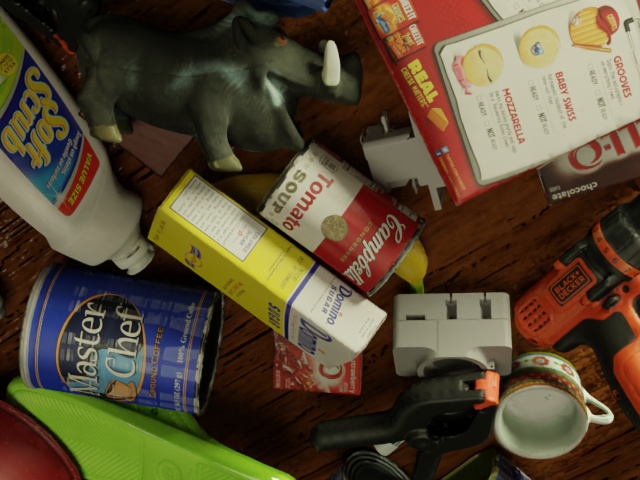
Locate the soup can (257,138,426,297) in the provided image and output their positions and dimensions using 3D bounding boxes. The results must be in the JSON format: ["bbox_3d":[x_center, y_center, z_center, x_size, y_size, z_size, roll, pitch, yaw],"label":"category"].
[{"bbox_3d":[0.015,-0.017,0.756,0.102,0.068,0.069,37,117,-2],"label":"soup can"}]

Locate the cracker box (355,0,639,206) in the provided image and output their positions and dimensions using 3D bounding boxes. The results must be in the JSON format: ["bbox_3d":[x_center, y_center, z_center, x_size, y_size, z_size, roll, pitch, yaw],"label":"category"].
[{"bbox_3d":[0.148,-0.142,0.681,0.214,0.072,0.164,-26,95,14],"label":"cracker box"}]

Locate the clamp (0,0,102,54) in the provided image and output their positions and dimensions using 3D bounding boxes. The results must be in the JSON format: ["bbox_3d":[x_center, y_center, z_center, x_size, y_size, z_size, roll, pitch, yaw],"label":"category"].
[{"bbox_3d":[-0.206,-0.184,0.681,0.164,0.210,0.036,21,77,10],"label":"clamp"}]

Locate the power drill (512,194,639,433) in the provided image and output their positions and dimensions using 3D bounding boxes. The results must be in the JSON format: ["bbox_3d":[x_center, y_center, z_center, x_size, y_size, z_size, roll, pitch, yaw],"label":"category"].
[{"bbox_3d":[0.248,0.067,0.763,0.185,0.057,0.188,-48,64,36],"label":"power drill"}]

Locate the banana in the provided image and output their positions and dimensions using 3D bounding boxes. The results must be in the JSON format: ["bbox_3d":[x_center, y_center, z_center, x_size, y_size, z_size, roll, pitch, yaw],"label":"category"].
[{"bbox_3d":[0.006,-0.012,0.816,0.197,0.037,0.070,26,118,-7],"label":"banana"}]

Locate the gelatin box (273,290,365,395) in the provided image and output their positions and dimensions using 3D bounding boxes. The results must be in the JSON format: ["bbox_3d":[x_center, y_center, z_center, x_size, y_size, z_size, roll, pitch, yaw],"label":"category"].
[{"bbox_3d":[-0.001,0.082,0.872,0.073,0.030,0.089,4,119,5],"label":"gelatin box"}]

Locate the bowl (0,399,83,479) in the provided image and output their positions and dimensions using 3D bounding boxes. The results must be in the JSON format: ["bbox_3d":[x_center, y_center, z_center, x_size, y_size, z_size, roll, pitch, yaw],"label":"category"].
[{"bbox_3d":[-0.286,0.208,0.932,0.162,0.055,0.162,17,132,20],"label":"bowl"}]

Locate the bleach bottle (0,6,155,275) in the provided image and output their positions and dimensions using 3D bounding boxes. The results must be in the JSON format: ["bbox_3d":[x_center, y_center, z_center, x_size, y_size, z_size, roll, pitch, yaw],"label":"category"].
[{"bbox_3d":[-0.208,-0.075,0.787,0.068,0.102,0.250,-5,132,51],"label":"bleach bottle"}]

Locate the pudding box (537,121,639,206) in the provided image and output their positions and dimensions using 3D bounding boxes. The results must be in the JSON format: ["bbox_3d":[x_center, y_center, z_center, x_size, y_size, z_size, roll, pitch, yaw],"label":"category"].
[{"bbox_3d":[0.201,-0.085,0.750,0.114,0.039,0.090,-17,115,16],"label":"pudding box"}]

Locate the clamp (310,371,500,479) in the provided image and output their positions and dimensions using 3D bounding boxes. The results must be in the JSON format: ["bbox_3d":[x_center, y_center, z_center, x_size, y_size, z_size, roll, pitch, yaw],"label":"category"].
[{"bbox_3d":[0.072,0.148,0.851,0.120,0.039,0.172,19,136,-19],"label":"clamp"}]

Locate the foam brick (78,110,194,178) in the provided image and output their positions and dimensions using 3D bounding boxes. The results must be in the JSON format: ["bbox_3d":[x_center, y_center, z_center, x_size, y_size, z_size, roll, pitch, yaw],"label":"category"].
[{"bbox_3d":[-0.127,-0.095,0.780,0.078,0.053,0.051,38,117,-12],"label":"foam brick"}]

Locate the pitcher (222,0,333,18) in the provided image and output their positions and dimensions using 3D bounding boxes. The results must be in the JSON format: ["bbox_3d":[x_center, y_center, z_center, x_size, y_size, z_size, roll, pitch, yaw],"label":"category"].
[{"bbox_3d":[-0.091,-0.229,0.671,0.243,0.145,0.149,15,107,3],"label":"pitcher"}]

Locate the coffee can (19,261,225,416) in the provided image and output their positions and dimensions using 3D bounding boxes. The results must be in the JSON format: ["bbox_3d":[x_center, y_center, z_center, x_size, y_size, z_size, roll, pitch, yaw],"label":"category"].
[{"bbox_3d":[-0.154,0.078,0.848,0.140,0.102,0.103,9,119,2],"label":"coffee can"}]

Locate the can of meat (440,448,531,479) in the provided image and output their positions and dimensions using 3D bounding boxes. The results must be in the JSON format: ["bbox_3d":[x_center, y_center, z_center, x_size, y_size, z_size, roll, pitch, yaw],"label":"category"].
[{"bbox_3d":[0.145,0.239,0.922,0.084,0.057,0.102,41,115,-12],"label":"can of meat"}]

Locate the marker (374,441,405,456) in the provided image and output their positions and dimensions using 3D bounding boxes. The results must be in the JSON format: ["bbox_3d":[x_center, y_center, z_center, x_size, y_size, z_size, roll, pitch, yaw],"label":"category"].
[{"bbox_3d":[0.092,0.142,0.898,0.020,0.020,0.121,40,116,-14],"label":"marker"}]

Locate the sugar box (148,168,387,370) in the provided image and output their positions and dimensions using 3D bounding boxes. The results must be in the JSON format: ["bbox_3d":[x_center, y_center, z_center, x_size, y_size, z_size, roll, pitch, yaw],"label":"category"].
[{"bbox_3d":[-0.042,0.026,0.788,0.176,0.093,0.048,39,72,-2],"label":"sugar box"}]

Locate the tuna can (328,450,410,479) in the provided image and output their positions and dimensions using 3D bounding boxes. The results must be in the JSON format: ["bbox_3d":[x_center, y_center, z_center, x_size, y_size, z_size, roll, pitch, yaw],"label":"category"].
[{"bbox_3d":[0.046,0.225,0.911,0.086,0.086,0.034,34,119,-11],"label":"tuna can"}]
